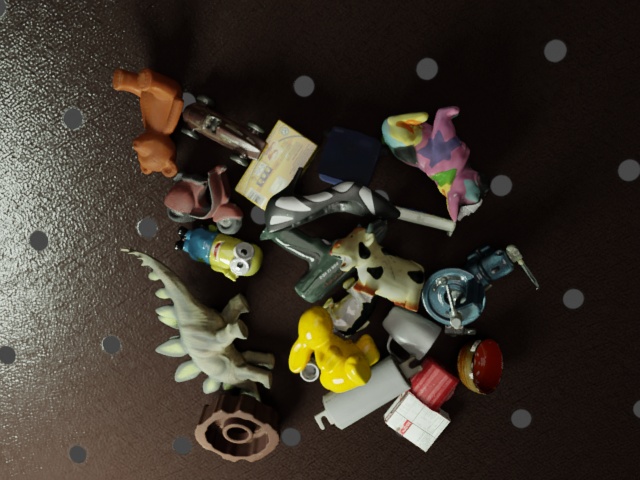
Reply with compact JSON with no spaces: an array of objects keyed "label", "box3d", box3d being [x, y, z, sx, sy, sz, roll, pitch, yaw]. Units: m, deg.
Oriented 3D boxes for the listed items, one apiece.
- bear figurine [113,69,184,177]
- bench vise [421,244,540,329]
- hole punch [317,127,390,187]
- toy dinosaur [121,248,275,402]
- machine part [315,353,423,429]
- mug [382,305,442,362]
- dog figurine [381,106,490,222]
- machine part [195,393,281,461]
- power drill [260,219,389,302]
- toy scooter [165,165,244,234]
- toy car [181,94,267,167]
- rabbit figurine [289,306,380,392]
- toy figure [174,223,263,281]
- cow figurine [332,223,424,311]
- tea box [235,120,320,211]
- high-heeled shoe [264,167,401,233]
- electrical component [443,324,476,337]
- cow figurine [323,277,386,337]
[{"label":"bear figurine","box3d":[-0.343,-0.230,1.077,0.120,0.132,0.195,15,95,33]},{"label":"bench vise","box3d":[0.286,0.096,1.017,0.224,0.240,0.128,-22,99,23]},{"label":"hole punch","box3d":[0.059,-0.161,1.070,0.142,0.092,0.115,18,95,5]},{"label":"toy dinosaur","box3d":[-0.233,0.196,1.104,0.199,0.105,0.470,-20,108,10]},{"label":"machine part","box3d":[0.094,0.304,1.080,0.243,0.079,0.079,-33,93,9]},{"label":"mug","box3d":[0.178,0.192,1.112,0.107,0.081,0.109,38,106,11]},{"label":"dog figurine","box3d":[0.224,-0.142,1.042,0.192,0.108,0.219,-8,94,9]},{"label":"machine part","box3d":[-0.171,0.397,1.139,0.179,0.056,0.179,2,125,3]},{"label":"power drill","box3d":[-0.002,-0.003,1.103,0.207,0.086,0.232,38,95,-8]},{"label":"toy scooter","box3d":[-0.234,-0.094,1.084,0.184,0.075,0.135,15,115,21]},{"label":"toy car","box3d":[-0.196,-0.220,1.074,0.202,0.053,0.089,32,92,23]},{"label":"rabbit figurine","box3d":[0.015,0.208,1.071,0.162,0.122,0.173,-25,105,37]},{"label":"toy figure","box3d":[-0.206,0.018,1.117,0.180,0.089,0.082,16,113,11]},{"label":"cow figurine","box3d":[0.114,0.048,1.033,0.195,0.085,0.127,23,82,-15]},{"label":"tea box","box3d":[-0.085,-0.146,1.091,0.098,0.068,0.169,36,97,-1]},{"label":"high-heeled shoe","box3d":[0.022,-0.044,1.027,0.249,0.086,0.145,21,80,-2]},{"label":"electrical component","box3d":[0.281,0.170,1.124,0.094,0.021,0.063,4,98,3]},{"label":"cow figurine","box3d":[0.087,0.124,1.111,0.098,0.068,0.167,44,101,-7]}]
